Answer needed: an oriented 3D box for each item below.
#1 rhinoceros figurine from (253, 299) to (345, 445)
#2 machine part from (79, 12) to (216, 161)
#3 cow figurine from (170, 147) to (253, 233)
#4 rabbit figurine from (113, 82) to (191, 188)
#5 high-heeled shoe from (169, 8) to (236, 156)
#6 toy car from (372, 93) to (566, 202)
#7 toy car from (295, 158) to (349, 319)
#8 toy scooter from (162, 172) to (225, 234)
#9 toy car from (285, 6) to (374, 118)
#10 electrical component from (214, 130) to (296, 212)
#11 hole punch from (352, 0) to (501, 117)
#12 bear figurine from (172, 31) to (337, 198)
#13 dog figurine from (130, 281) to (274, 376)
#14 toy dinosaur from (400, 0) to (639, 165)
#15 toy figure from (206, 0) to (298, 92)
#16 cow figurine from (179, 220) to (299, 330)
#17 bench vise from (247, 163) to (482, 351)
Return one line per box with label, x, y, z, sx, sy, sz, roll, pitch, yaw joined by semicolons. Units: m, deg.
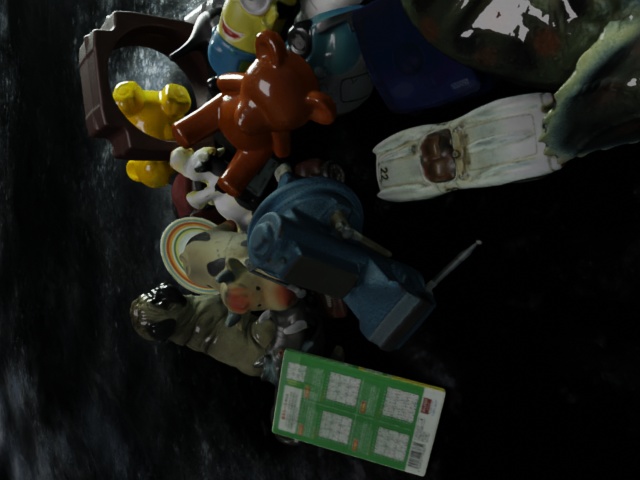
rhinoceros figurine;-0.032;0.159;0.671;0.073;0.112;0.190;19;115;48
machine part;-0.243;-0.221;0.803;0.087;0.201;0.201;-8;89;50
cow figurine;-0.133;-0.077;0.754;0.098;0.068;0.167;-36;98;26
rabbit figurine;-0.286;-0.157;0.905;0.162;0.122;0.173;-52;46;51
high-heeled shoe;-0.105;-0.218;0.777;0.248;0.145;0.086;52;150;-6
toy car;0.134;-0.081;0.510;0.202;0.056;0.073;-8;87;48
toy car;-0.001;-0.002;0.669;0.089;0.053;0.202;-12;83;44
toy scooter;-0.207;-0.038;0.866;0.135;0.075;0.183;6;107;39
toy car;0.007;-0.190;0.611;0.162;0.109;0.103;-15;100;56
electrical component;-0.078;-0.101;0.704;0.119;0.075;0.048;-64;14;-8
hole punch;0.101;-0.186;0.518;0.142;0.092;0.115;-7;92;44
bear figurine;-0.072;-0.128;0.578;0.120;0.132;0.196;48;169;-16
dog figurine;-0.147;0.133;0.735;0.173;0.190;0.121;38;120;37
toy dinosaur;0.140;-0.185;0.391;0.405;0.131;0.192;34;110;21
toy figure;-0.086;-0.254;0.652;0.082;0.089;0.180;28;135;-1
cow figurine;-0.098;0.036;0.642;0.195;0.127;0.085;15;120;43
bench vise;0.015;-0.005;0.554;0.128;0.223;0.241;-64;34;27
